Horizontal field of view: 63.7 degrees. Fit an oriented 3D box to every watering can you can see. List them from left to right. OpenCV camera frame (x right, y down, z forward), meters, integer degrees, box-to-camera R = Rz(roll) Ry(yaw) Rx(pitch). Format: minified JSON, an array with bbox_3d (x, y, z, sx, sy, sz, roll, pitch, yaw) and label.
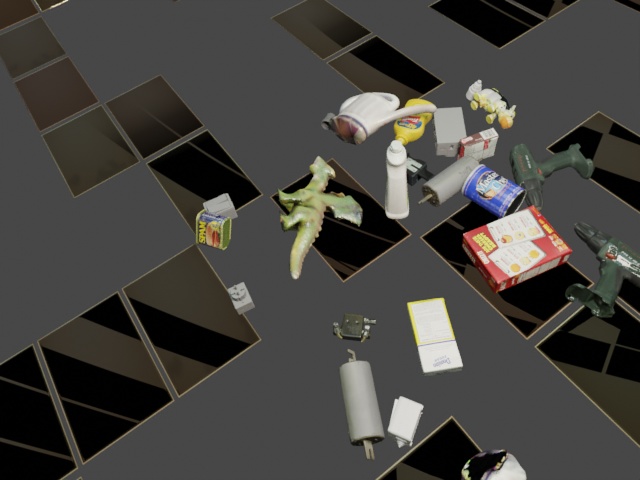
[{"bbox_3d":[0.176,-0.392,1.629,0.227,0.102,0.351,-44,42,-20],"label":"watering can"}]

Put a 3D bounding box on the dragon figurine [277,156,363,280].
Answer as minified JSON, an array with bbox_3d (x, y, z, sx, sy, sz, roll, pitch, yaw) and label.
[{"bbox_3d":[0.004,-0.074,1.462,0.243,0.119,0.420,-8,56,-7],"label":"dragon figurine"}]

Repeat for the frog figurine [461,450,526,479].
[{"bbox_3d":[0.362,0.507,1.019,0.139,0.121,0.159,-42,96,-28],"label":"frog figurine"}]
